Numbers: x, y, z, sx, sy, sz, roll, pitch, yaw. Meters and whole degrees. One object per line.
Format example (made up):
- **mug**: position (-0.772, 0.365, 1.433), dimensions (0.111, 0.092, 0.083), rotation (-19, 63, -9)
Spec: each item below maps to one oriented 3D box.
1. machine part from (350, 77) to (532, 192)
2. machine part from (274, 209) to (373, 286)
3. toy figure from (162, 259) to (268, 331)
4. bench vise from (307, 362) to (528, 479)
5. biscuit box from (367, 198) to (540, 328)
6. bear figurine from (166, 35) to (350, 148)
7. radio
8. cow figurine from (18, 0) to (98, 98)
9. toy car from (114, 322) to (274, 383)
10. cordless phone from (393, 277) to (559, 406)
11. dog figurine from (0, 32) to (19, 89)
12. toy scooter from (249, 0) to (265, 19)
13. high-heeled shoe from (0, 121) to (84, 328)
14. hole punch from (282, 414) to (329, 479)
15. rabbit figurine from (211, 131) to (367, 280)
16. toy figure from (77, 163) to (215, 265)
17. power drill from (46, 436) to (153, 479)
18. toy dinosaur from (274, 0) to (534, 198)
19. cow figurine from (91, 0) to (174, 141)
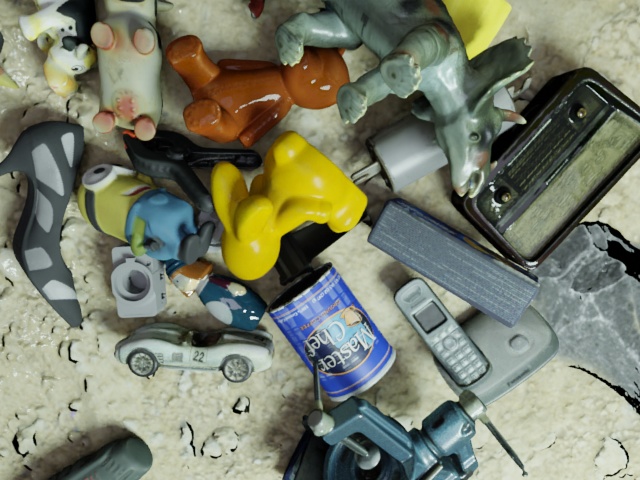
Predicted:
- **machine part**: position (0.146, -0.130, 0.657), dimensions (0.243, 0.079, 0.079), rotation (-29, 97, 2)
- **machine part**: position (-0.001, -0.002, 0.674), dimensions (0.139, 0.084, 0.039), rotation (-30, 132, -3)
- **toy figure**: position (-0.140, 0.058, 0.686), dimensions (0.154, 0.058, 0.064), rotation (34, 109, -6)
- **bench vise**: position (0.080, 0.230, 0.602), dimensions (0.224, 0.129, 0.240), rotation (-34, 128, 13)
- **biscuit box**: position (0.158, 0.022, 0.651), dimensions (0.203, 0.059, 0.062), rotation (32, 106, 15)
- **bear figurine**: position (-0.056, -0.183, 0.623), dimensions (0.196, 0.132, 0.120), rotation (-16, 79, 8)
- **radio**: position (0.281, -0.089, 0.664), dimensions (0.131, 0.073, 0.229), rotation (40, 95, -6)
- **cow figurine**: position (-0.301, -0.261, 0.642), dimensions (0.098, 0.068, 0.167), rotation (-16, 98, -5)
- **toy car**: position (-0.160, 0.140, 0.691), dimensions (0.202, 0.073, 0.056), rotation (4, 101, -1)
- **cordless phone**: position (0.194, 0.104, 0.687), dimensions (0.146, 0.089, 0.184), rotation (-38, 92, 4)
- **dog figurine**: position (-0.480, -0.215, 0.626), dimensions (0.219, 0.108, 0.191), rotation (29, 96, -7)
- **toy scooter**: position (-0.089, -0.344, 0.628), dimensions (0.184, 0.075, 0.135), rotation (-43, 97, 8)
- **high-heeled shoe**: position (-0.321, -0.021, 0.685), dimensions (0.145, 0.086, 0.248), rotation (-33, 116, -25)
- **hole punch**: position (0.018, 0.305, 0.719), dimensions (0.142, 0.092, 0.116), rotation (26, 72, -1)
- **rabbit figurine**: position (-0.050, -0.028, 0.610), dimensions (0.122, 0.162, 0.173), rotation (42, 96, 26)
- **toy figure**: position (-0.214, -0.027, 0.642), dimensions (0.180, 0.082, 0.089), rotation (30, 101, 15)
- **power drill**: position (-0.291, 0.392, 0.727), dimensions (0.232, 0.086, 0.207), rotation (-41, 89, 2)
- **toy dinosaur**: position (0.064, -0.231, 0.563), dimensions (0.192, 0.131, 0.405), rotation (-29, 76, -34)
- **cow figurine**: position (-0.218, -0.226, 0.626), dimensions (0.085, 0.127, 0.194), rotation (2, 114, -11)
